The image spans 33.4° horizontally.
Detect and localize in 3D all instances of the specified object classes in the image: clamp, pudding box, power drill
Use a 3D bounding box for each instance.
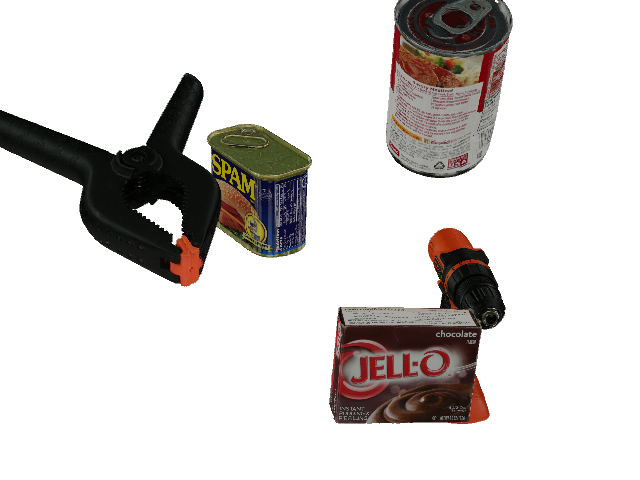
[{"bbox_3d":[-0.120,-0.050,0.740,0.164,0.036,0.210,-21,48,-26],"label":"clamp"},{"bbox_3d":[0.067,0.099,0.854,0.113,0.090,0.039,0,26,-8],"label":"pudding box"},{"bbox_3d":[0.155,0.100,1.148,0.057,0.188,0.184,-2,25,-6],"label":"power drill"}]

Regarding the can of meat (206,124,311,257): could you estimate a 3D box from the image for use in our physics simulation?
[{"bbox_3d":[-0.054,-0.043,0.928,0.057,0.084,0.102,-20,37,-32],"label":"can of meat"}]

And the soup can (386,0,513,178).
[{"bbox_3d":[0.076,-0.096,0.649,0.068,0.068,0.102,0,-40,-1],"label":"soup can"}]
